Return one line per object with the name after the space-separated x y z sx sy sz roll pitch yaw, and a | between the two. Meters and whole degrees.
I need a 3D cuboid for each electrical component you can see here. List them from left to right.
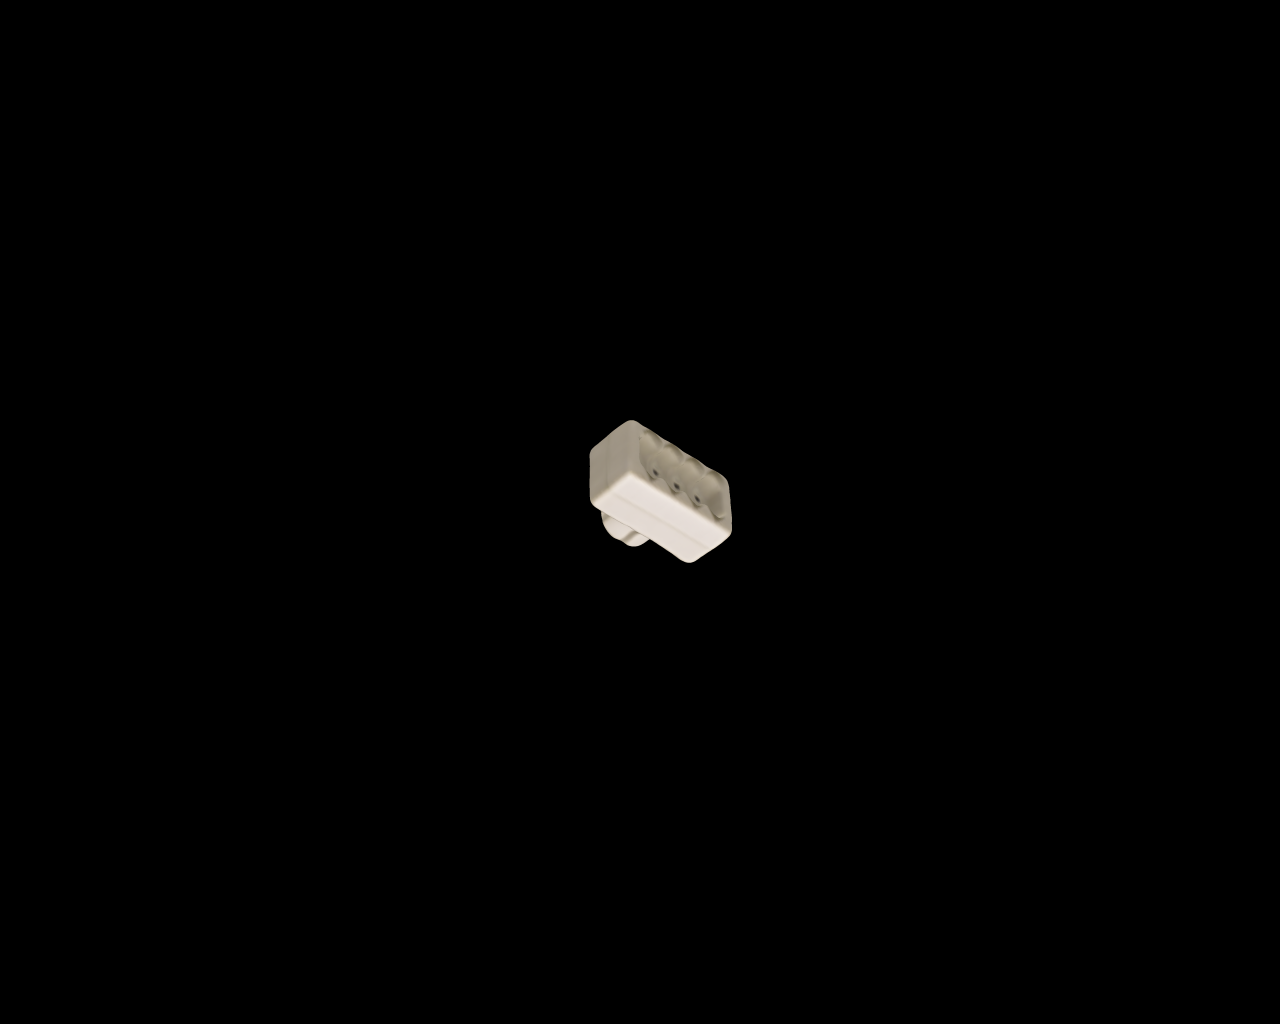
0.001 -0.003 0.650 0.083 0.047 0.075 31 -50 -30 | electrical component
